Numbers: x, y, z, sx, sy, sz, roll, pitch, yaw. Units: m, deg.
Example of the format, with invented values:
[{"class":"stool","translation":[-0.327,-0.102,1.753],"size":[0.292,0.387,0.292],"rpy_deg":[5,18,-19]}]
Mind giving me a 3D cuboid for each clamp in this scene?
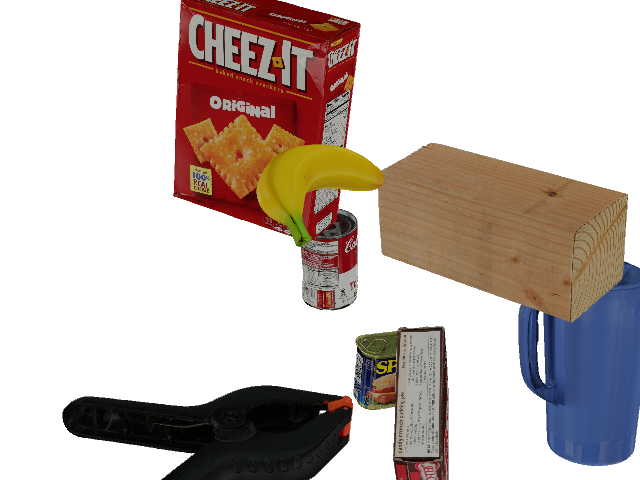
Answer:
[{"class":"clamp","translation":[-0.056,0.123,0.610],"size":[0.171,0.039,0.120],"rpy_deg":[-5,34,-17]}]

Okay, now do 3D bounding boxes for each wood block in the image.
[{"class":"wood block","translation":[0.160,-0.014,0.967],"size":[0.206,0.090,0.090],"rpy_deg":[20,37,38]}]

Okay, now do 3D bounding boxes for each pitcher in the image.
[{"class":"pitcher","translation":[0.327,0.150,1.312],"size":[0.149,0.243,0.144],"rpy_deg":[5,17,21]}]

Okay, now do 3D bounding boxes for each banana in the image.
[{"class":"banana","translation":[-0.005,-0.046,0.854],"size":[0.037,0.069,0.197],"rpy_deg":[-35,2,28]}]

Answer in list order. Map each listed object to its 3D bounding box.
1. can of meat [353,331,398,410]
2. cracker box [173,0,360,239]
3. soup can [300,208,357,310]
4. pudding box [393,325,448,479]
[{"class":"can of meat","translation":[0.095,0.170,1.401],"size":[0.102,0.084,0.057],"rpy_deg":[-4,25,-19]},{"class":"cracker box","translation":[-0.058,-0.122,1.042],"size":[0.164,0.214,0.072],"rpy_deg":[20,33,21]},{"class":"soup can","translation":[0.009,0.022,1.245],"size":[0.068,0.102,0.068],"rpy_deg":[-1,31,0]},{"class":"pudding box","translation":[0.074,0.132,0.771],"size":[0.039,0.113,0.090],"rpy_deg":[-2,-41,6]}]
